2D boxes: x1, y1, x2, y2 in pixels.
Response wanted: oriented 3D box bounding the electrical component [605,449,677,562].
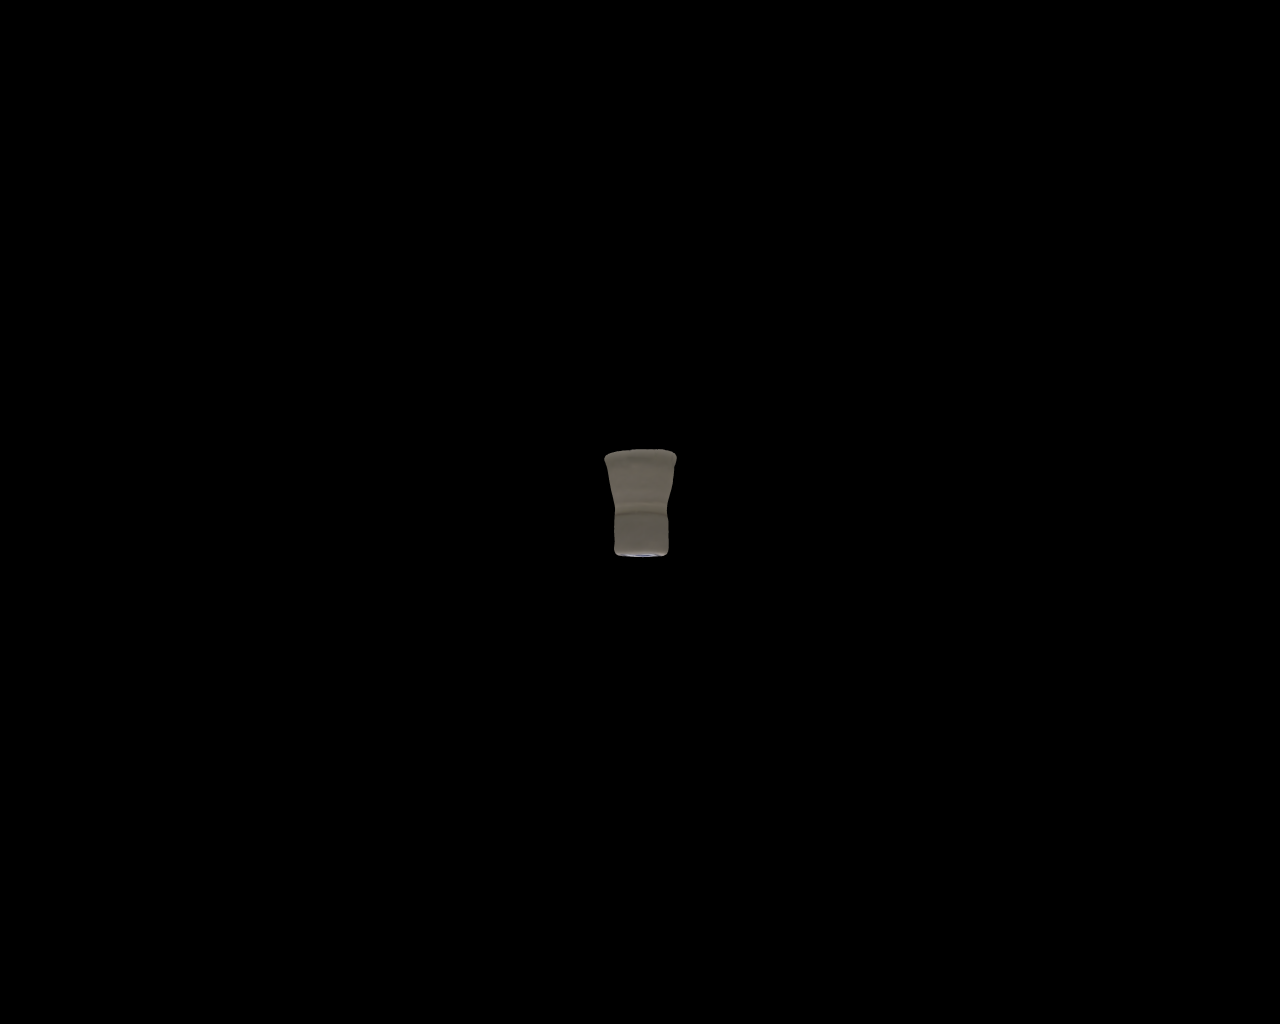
[{"bbox_3d":[0.001,-0.003,0.650,0.044,0.065,0.044,0,-7,0],"label":"electrical component"}]
